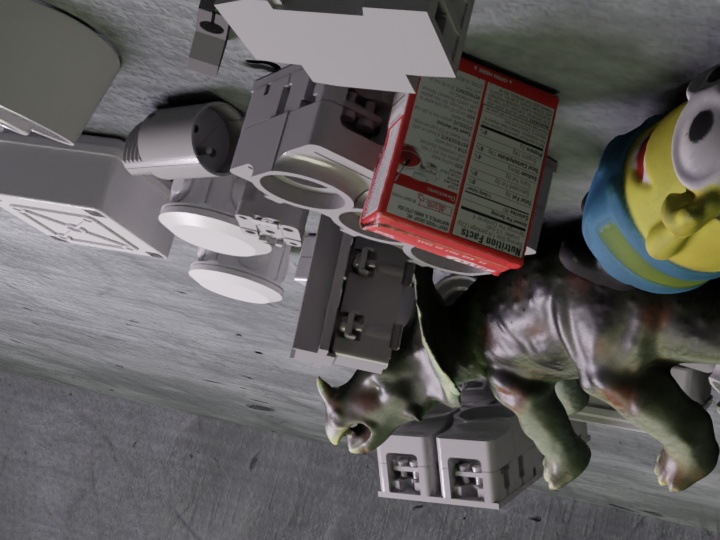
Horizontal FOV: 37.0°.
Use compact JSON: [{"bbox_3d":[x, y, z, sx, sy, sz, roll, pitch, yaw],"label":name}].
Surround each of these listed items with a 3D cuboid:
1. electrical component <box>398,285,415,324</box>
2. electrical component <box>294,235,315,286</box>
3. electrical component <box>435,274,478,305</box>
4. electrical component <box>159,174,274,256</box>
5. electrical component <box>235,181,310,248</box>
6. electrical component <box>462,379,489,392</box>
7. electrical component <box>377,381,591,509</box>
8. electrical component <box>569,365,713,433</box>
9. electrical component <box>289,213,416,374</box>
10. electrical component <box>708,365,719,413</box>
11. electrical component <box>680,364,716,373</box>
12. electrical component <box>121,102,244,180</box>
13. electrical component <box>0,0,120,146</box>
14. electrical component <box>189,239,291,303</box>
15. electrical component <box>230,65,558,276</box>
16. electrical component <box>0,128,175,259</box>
[{"bbox_3d":[0.010,0.032,0.941,0.077,0.047,0.066,25,163,-35],"label":"electrical component"},{"bbox_3d":[-0.015,0.016,0.846,0.066,0.076,0.047,3,162,38],"label":"electrical component"},{"bbox_3d":[0.083,0.035,0.861,0.078,0.058,0.057,11,168,15],"label":"electrical component"},{"bbox_3d":[-0.095,-0.044,0.746,0.080,0.051,0.080,14,166,3],"label":"electrical component"},{"bbox_3d":[-0.047,-0.050,0.648,0.042,0.063,0.081,12,166,4],"label":"electrical component"},{"bbox_3d":[0.111,0.073,0.920,0.138,0.073,0.052,4,141,35],"label":"electrical component"},{"bbox_3d":[0.106,0.134,0.894,0.105,0.060,0.186,-2,-173,33],"label":"electrical component"},{"bbox_3d":[0.220,0.088,0.861,0.109,0.056,0.109,7,-171,27],"label":"electrical component"},{"bbox_3d":[0.000,0.000,0.675,0.063,0.121,0.078,12,166,-3],"label":"electrical component"},{"bbox_3d":[0.319,0.099,0.778,0.105,0.060,0.186,38,178,28],"label":"electrical component"},{"bbox_3d":[0.227,0.040,0.763,0.077,0.043,0.079,17,166,-9],"label":"electrical component"},{"bbox_3d":[-0.111,-0.076,0.649,0.081,0.043,0.043,1,161,42],"label":"electrical component"},{"bbox_3d":[-0.190,-0.112,0.600,0.099,0.064,0.099,24,176,2],"label":"electrical component"},{"bbox_3d":[-0.098,-0.006,0.897,0.080,0.051,0.080,14,166,3],"label":"electrical component"},{"bbox_3d":[0.018,-0.051,0.580,0.150,0.061,0.089,23,164,-31],"label":"electrical component"},{"bbox_3d":[-0.203,-0.056,0.796,0.109,0.056,0.108,9,165,21],"label":"electrical component"}]
